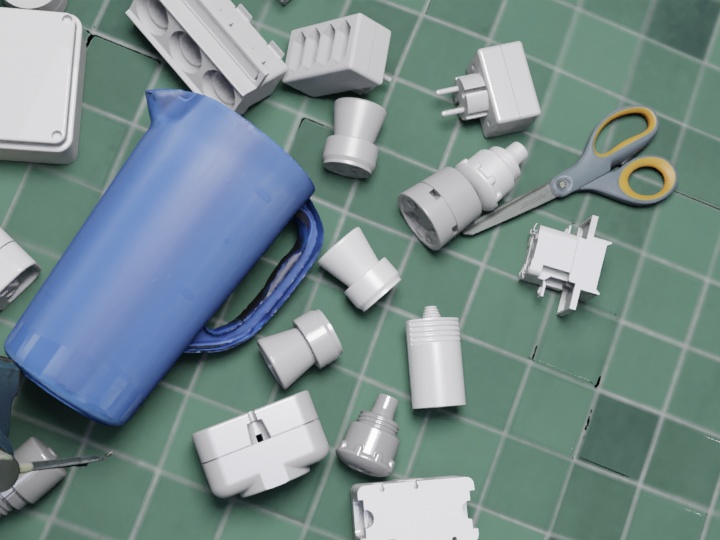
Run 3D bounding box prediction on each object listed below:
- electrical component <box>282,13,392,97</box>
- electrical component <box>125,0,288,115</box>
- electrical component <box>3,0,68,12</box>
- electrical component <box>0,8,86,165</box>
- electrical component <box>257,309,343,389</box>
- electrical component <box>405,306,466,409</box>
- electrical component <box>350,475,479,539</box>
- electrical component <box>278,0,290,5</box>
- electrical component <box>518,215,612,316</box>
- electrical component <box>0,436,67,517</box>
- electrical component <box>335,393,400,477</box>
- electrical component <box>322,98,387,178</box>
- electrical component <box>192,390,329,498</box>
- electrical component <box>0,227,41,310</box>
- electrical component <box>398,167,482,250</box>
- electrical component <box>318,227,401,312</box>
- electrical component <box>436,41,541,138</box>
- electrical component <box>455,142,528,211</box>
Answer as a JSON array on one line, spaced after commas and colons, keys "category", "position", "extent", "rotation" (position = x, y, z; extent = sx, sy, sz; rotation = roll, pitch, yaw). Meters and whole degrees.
[{"category": "electrical component", "position": [-0.007, -0.168, 0.885], "extent": [0.076, 0.083, 0.047], "rotation": [20, 76, -43]}, {"category": "electrical component", "position": [-0.121, -0.186, 0.869], "extent": [0.121, 0.079, 0.063], "rotation": [49, 50, 2]}, {"category": "electrical component", "position": [-0.285, -0.270, 0.861], "extent": [0.052, 0.073, 0.138], "rotation": [-28, 85, -11]}, {"category": "electrical component", "position": [-0.262, -0.146, 0.852], "extent": [0.078, 0.057, 0.113], "rotation": [3, 80, -7]}, {"category": "electrical component", "position": [-0.047, 0.062, 0.852], "extent": [0.055, 0.045, 0.045], "rotation": [-29, 86, -11]}, {"category": "electrical component", "position": [0.060, 0.070, 0.865], "extent": [0.043, 0.043, 0.081], "rotation": [-3, 81, -8]}, {"category": "electrical component", "position": [0.040, 0.188, 0.836], "extent": [0.089, 0.055, 0.050], "rotation": [-3, 81, -8]}, {"category": "electrical component", "position": [-0.057, -0.262, 0.905], "extent": [0.081, 0.042, 0.064], "rotation": [44, 82, 2]}, {"category": "electrical component", "position": [0.168, -0.007, 0.892], "extent": [0.064, 0.042, 0.081], "rotation": [17, 79, -2]}, {"category": "electrical component", "position": [-0.259, 0.161, 0.811], "extent": [0.078, 0.040, 0.040], "rotation": [-41, 88, -11]}, {"category": "electrical component", "position": [0.012, 0.129, 0.849], "extent": [0.048, 0.048, 0.062], "rotation": [23, 72, -3]}, {"category": "electrical component", "position": [-0.005, -0.108, 0.885], "extent": [0.045, 0.045, 0.055], "rotation": [13, 80, -5]}, {"category": "electrical component", "position": [-0.075, 0.138, 0.831], "extent": [0.095, 0.053, 0.059], "rotation": [-20, 84, -10]}, {"category": "electrical component", "position": [-0.302, 0.009, 0.823], "extent": [0.059, 0.053, 0.095], "rotation": [44, 78, 1]}, {"category": "electrical component", "position": [0.066, -0.052, 0.881], "extent": [0.047, 0.055, 0.055], "rotation": [-35, 87, -15]}, {"category": "electrical component", "position": [0.000, 0.000, 0.868], "extent": [0.045, 0.045, 0.055], "rotation": [-41, 88, -11]}, {"category": "electrical component", "position": [0.102, -0.147, 0.903], "extent": [0.077, 0.047, 0.065], "rotation": [-13, 83, -9]}, {"category": "electrical component", "position": [0.113, -0.083, 0.897], "extent": [0.062, 0.048, 0.048], "rotation": [-39, 87, -19]}]
